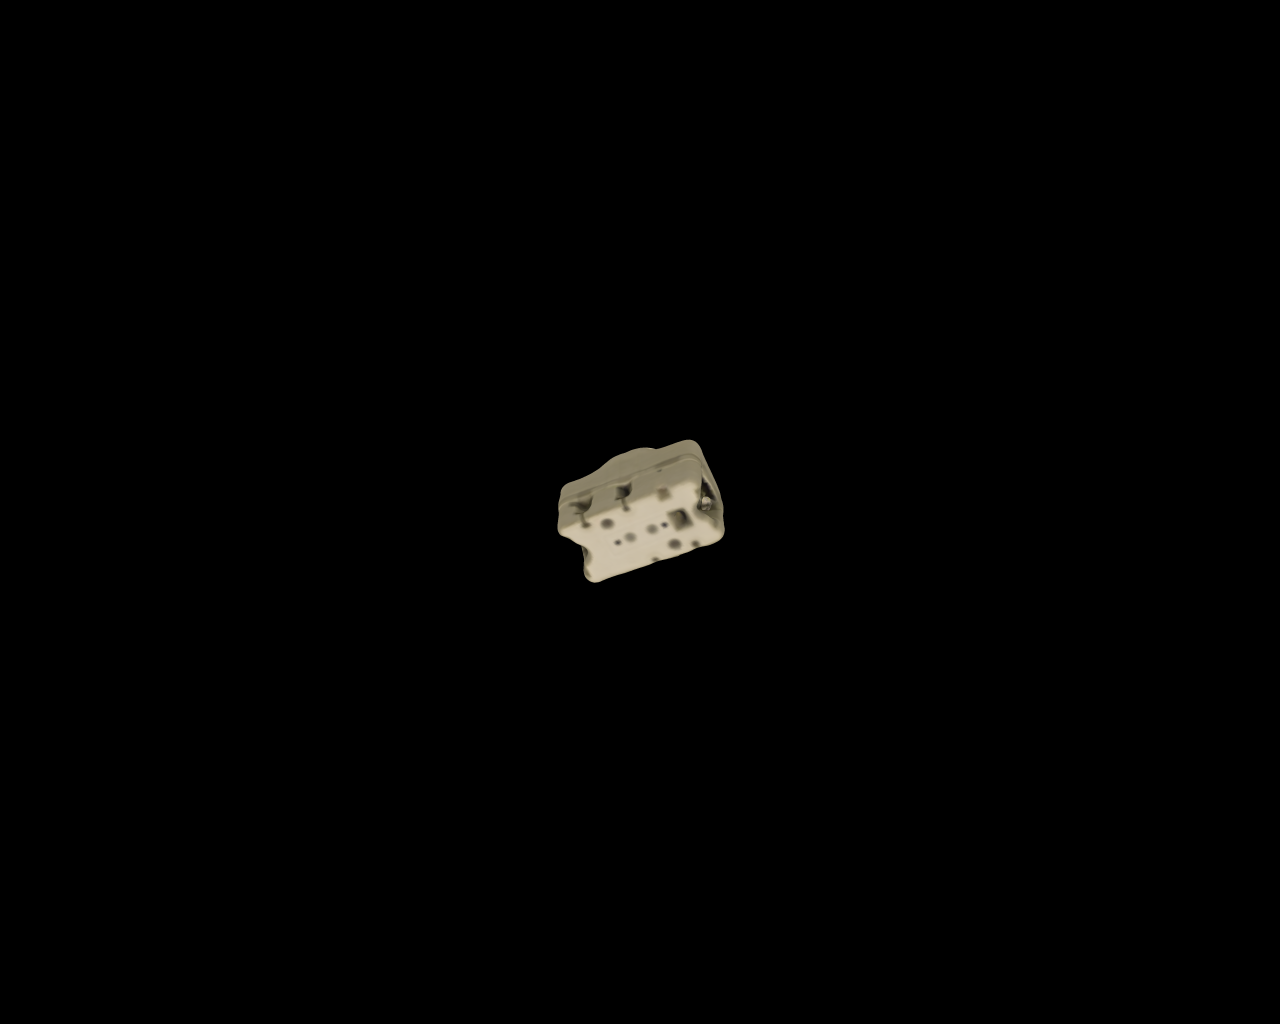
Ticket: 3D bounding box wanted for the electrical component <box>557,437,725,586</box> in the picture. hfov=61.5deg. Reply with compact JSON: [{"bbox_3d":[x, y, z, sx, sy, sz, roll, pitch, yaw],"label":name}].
[{"bbox_3d":[0.001,-0.003,0.650,0.089,0.050,0.056,-20,31,13],"label":"electrical component"}]
